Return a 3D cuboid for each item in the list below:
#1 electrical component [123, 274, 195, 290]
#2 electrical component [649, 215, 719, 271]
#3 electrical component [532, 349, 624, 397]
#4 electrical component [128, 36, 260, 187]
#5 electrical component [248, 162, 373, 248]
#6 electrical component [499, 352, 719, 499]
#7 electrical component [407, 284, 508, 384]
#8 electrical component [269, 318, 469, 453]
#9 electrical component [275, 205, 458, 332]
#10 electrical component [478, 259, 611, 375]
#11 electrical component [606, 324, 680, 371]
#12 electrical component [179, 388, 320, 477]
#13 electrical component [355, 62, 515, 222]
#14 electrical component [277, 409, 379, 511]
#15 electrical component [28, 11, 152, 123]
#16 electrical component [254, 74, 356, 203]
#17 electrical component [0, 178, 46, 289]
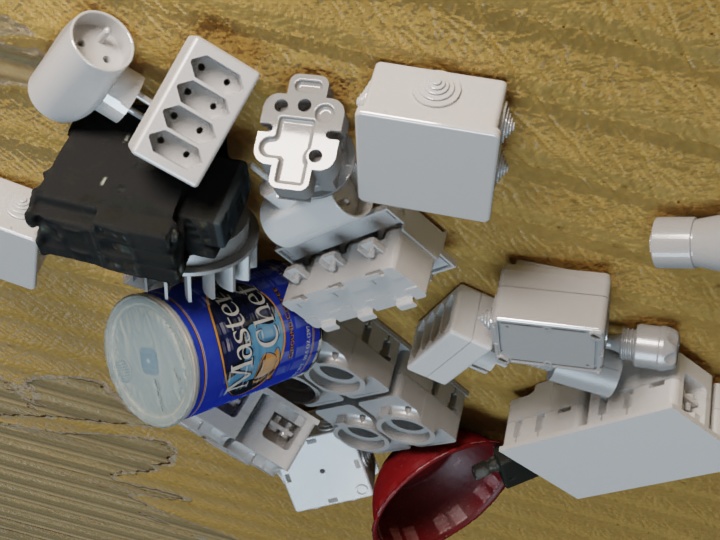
[{"bbox_3d":[-0.162,-0.006,0.885,0.047,0.055,0.055,25,147,-21],"label":"electrical component"},{"bbox_3d":[0.226,-0.018,0.712,0.065,0.044,0.044,1,145,30],"label":"electrical component"},{"bbox_3d":[0.167,0.071,0.869,0.081,0.043,0.043,16,148,0],"label":"electrical component"},{"bbox_3d":[-0.111,-0.105,0.700,0.047,0.083,0.076,29,-176,-20],"label":"electrical component"},{"bbox_3d":[-0.044,-0.056,0.765,0.079,0.043,0.077,37,142,-29],"label":"electrical component"},{"bbox_3d":[0.227,0.134,0.924,0.105,0.060,0.186,33,144,-26],"label":"electrical component"},{"bbox_3d":[0.093,0.061,0.882,0.076,0.047,0.083,24,147,-12],"label":"electrical component"},{"bbox_3d":[-0.003,0.100,0.972,0.105,0.060,0.186,-17,136,41],"label":"electrical component"},{"bbox_3d":[0.000,0.000,0.814,0.121,0.063,0.079,-18,135,42],"label":"electrical component"},{"bbox_3d":[0.138,0.033,0.807,0.096,0.061,0.061,6,146,15],"label":"electrical component"},{"bbox_3d":[0.216,0.059,0.838,0.061,0.035,0.035,6,147,19],"label":"electrical component"},{"bbox_3d":[-0.122,0.133,1.001,0.105,0.060,0.186,34,166,-14],"label":"electrical component"},{"bbox_3d":[0.046,-0.082,0.683,0.100,0.048,0.099,11,147,8],"label":"electrical component"},{"bbox_3d":[-0.036,0.189,1.079,0.100,0.048,0.099,-14,112,10],"label":"electrical component"},{"bbox_3d":[-0.171,-0.124,0.716,0.079,0.043,0.077,31,145,-24],"label":"electrical component"},{"bbox_3d":[-0.034,-0.079,0.703,0.058,0.078,0.057,8,166,11],"label":"electrical component"},{"bbox_3d":[-0.306,-0.037,0.903,0.100,0.048,0.099,20,148,-7],"label":"electrical component"}]
